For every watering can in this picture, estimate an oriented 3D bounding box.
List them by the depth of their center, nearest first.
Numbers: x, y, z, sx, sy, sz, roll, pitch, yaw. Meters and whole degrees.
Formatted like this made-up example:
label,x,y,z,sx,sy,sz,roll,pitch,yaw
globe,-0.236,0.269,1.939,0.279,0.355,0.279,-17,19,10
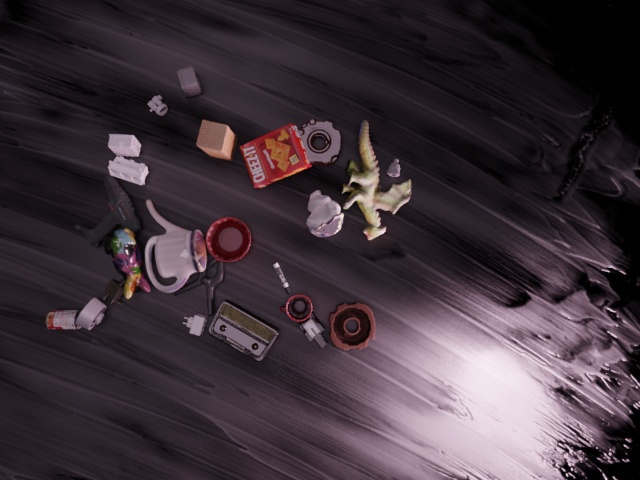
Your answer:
label,x,y,z,sx,sy,sz,roll,pitch,yaw
watering can,-0.517,0.009,1.827,0.224,0.103,0.351,-9,79,5

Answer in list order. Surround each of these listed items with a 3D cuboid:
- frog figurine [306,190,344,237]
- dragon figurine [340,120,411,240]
label,x,y,z,sx,sy,sz,roll,pitch,yaw
frog figurine,0.006,-0.093,1.847,0.137,0.121,0.162,-42,52,7
dragon figurine,0.207,-0.200,1.834,0.242,0.123,0.408,15,96,-6
